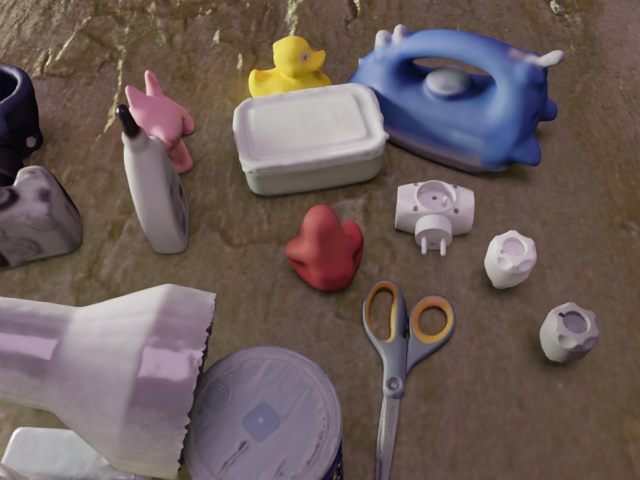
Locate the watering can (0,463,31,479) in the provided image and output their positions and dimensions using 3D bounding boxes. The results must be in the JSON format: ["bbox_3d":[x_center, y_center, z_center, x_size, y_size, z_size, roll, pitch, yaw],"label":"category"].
[{"bbox_3d":[-0.229,0.193,0.360,0.172,0.194,0.101,30,61,22],"label":"watering can"}]

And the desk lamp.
[{"bbox_3d":[-0.160,0.109,0.405,0.203,0.214,0.118,3,55,5],"label":"desk lamp"}]

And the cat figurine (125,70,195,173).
[{"bbox_3d":[-0.183,-0.133,0.636,0.067,0.118,0.127,-9,55,-4],"label":"cat figurine"}]

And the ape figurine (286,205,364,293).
[{"bbox_3d":[0.005,0.002,0.548,0.078,0.092,0.076,-5,54,-1],"label":"ape figurine"}]

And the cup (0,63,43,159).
[{"bbox_3d":[-0.357,-0.131,0.657,0.092,0.095,0.117,-25,57,-15],"label":"cup"}]

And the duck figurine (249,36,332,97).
[{"bbox_3d":[-0.038,-0.209,0.704,0.104,0.086,0.077,-2,54,1],"label":"duck figurine"}]

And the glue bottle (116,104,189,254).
[{"bbox_3d":[-0.163,-0.063,0.552,0.037,0.173,0.078,-5,54,-1],"label":"glue bottle"}]

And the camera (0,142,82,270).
[{"bbox_3d":[-0.336,-0.050,0.595,0.143,0.101,0.136,-12,55,-6],"label":"camera"}]

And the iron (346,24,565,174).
[{"bbox_3d":[0.136,-0.177,0.640,0.257,0.141,0.119,19,58,16],"label":"iron"}]
